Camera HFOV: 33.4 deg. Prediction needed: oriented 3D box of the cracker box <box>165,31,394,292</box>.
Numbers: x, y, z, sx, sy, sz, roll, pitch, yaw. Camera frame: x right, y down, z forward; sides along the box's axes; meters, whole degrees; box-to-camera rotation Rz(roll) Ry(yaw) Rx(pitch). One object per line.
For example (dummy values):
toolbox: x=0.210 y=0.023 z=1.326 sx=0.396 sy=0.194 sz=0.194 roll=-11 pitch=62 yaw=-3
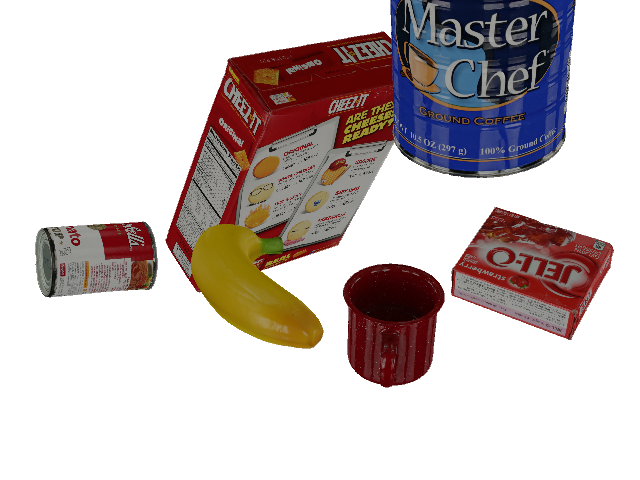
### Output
cracker box: x=-0.027 y=-0.066 z=0.896 sx=0.163 sy=0.072 sz=0.214 roll=-18 pitch=-31 yaw=-36

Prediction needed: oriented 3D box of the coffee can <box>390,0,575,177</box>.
coffee can: x=0.089 y=-0.121 z=0.593 sx=0.103 sy=0.140 sz=0.103 roll=-3 pitch=37 yaw=2

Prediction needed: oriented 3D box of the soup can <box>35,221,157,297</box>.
soup can: x=-0.217 y=0.018 z=1.029 sx=0.102 sy=0.068 sz=0.069 roll=-4 pitch=2 yaw=-28

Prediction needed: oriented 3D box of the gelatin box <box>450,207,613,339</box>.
gelatin box: x=0.144 y=0.020 z=0.726 sx=0.089 sy=0.030 sz=0.073 roll=20 pitch=47 yaw=23

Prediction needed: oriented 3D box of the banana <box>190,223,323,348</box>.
banana: x=-0.046 y=0.021 z=0.675 sx=0.069 sy=0.037 sz=0.198 roll=-3 pitch=18 yaw=-8

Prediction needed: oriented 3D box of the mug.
mug: x=0.066 y=0.088 z=0.990 sx=0.093 sy=0.081 sz=0.117 roll=3 pitch=34 yaw=3
